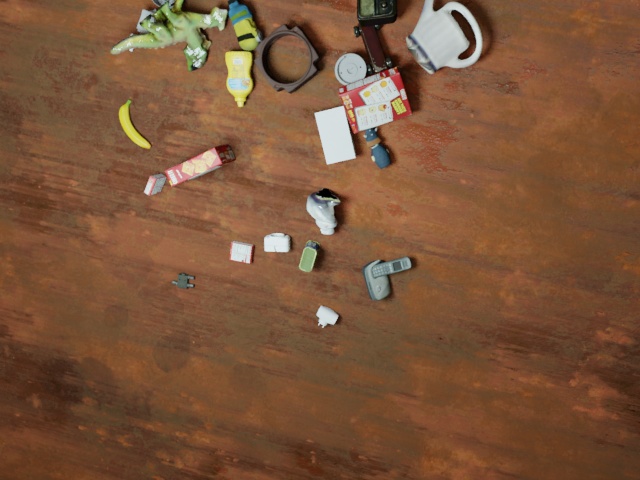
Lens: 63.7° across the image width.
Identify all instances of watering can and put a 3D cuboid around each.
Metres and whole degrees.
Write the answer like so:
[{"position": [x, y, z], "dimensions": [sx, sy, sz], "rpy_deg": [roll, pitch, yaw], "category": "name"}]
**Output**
[{"position": [0.380, -0.704, 1.700], "dimensions": [0.222, 0.105, 0.346], "rpy_deg": [-36, 95, 16], "category": "watering can"}]

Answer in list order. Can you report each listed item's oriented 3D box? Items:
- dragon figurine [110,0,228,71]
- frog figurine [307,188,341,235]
[{"position": [-0.502, -0.702, 1.812], "dimensions": [0.408, 0.124, 0.239], "rpy_deg": [-36, 119, 9], "category": "dragon figurine"}, {"position": [0.006, -0.096, 1.900], "dimensions": [0.139, 0.124, 0.156], "rpy_deg": [30, 120, 34], "category": "frog figurine"}]
